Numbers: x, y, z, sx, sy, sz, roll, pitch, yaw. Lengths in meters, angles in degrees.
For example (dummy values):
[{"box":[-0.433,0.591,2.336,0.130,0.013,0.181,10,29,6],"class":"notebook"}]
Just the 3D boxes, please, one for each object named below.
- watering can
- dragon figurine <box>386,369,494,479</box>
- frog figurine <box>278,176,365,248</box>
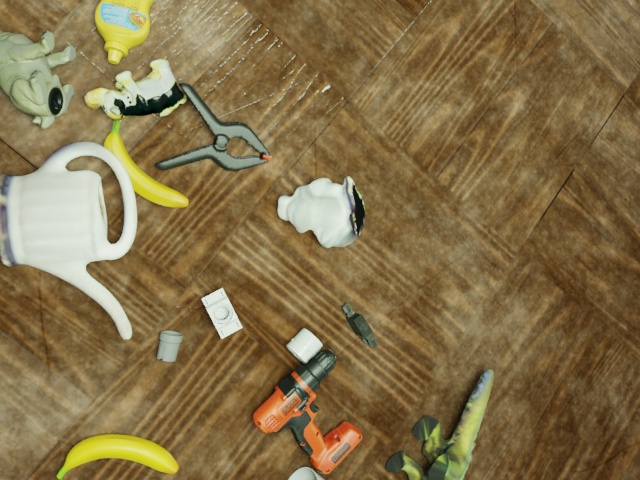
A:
[{"box":[-0.427,0.005,0.873,0.225,0.103,0.349,-4,86,-13],"class":"watering can"},{"box":[0.270,0.478,1.011,0.413,0.123,0.240,-45,113,-12],"class":"dragon figurine"},{"box":[0.003,-0.050,1.002,0.159,0.124,0.137,-9,96,21],"class":"frog figurine"}]
